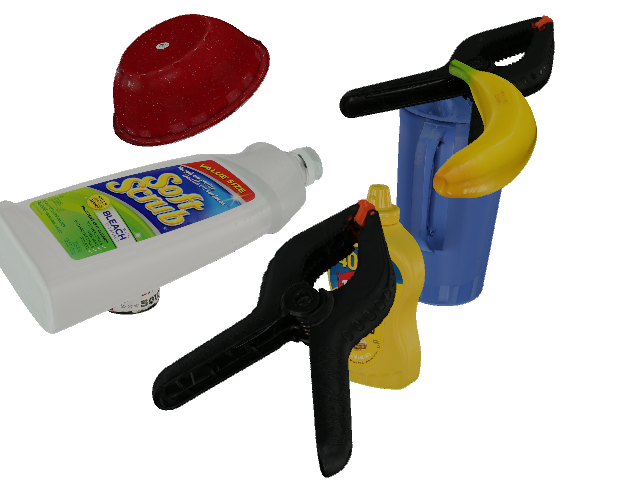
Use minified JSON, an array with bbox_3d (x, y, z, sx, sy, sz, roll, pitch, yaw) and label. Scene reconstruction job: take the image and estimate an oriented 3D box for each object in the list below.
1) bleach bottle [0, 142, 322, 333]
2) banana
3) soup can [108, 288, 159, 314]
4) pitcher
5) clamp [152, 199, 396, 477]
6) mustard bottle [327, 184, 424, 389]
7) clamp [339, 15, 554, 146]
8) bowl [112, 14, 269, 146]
[{"bbox_3d":[-0.111,-0.022,0.803,0.250,0.068,0.103,-25,56,-29],"label":"bleach bottle"},{"bbox_3d":[0.119,-0.074,0.758,0.069,0.037,0.197,7,31,6],"label":"banana"},{"bbox_3d":[-0.200,0.017,1.096,0.068,0.102,0.068,2,26,-1],"label":"soup can"},{"bbox_3d":[0.145,-0.046,1.248,0.149,0.243,0.145,-6,26,-20],"label":"pitcher"},{"bbox_3d":[-0.001,0.051,0.601,0.120,0.171,0.039,28,-25,24],"label":"clamp"},{"bbox_3d":[0.052,0.041,1.019,0.096,0.192,0.058,13,19,32],"label":"mustard bottle"},{"bbox_3d":[0.144,-0.135,0.946,0.209,0.036,0.165,-32,45,-20],"label":"clamp"},{"bbox_3d":[-0.131,-0.159,0.979,0.162,0.162,0.055,0,-44,32],"label":"bowl"}]
